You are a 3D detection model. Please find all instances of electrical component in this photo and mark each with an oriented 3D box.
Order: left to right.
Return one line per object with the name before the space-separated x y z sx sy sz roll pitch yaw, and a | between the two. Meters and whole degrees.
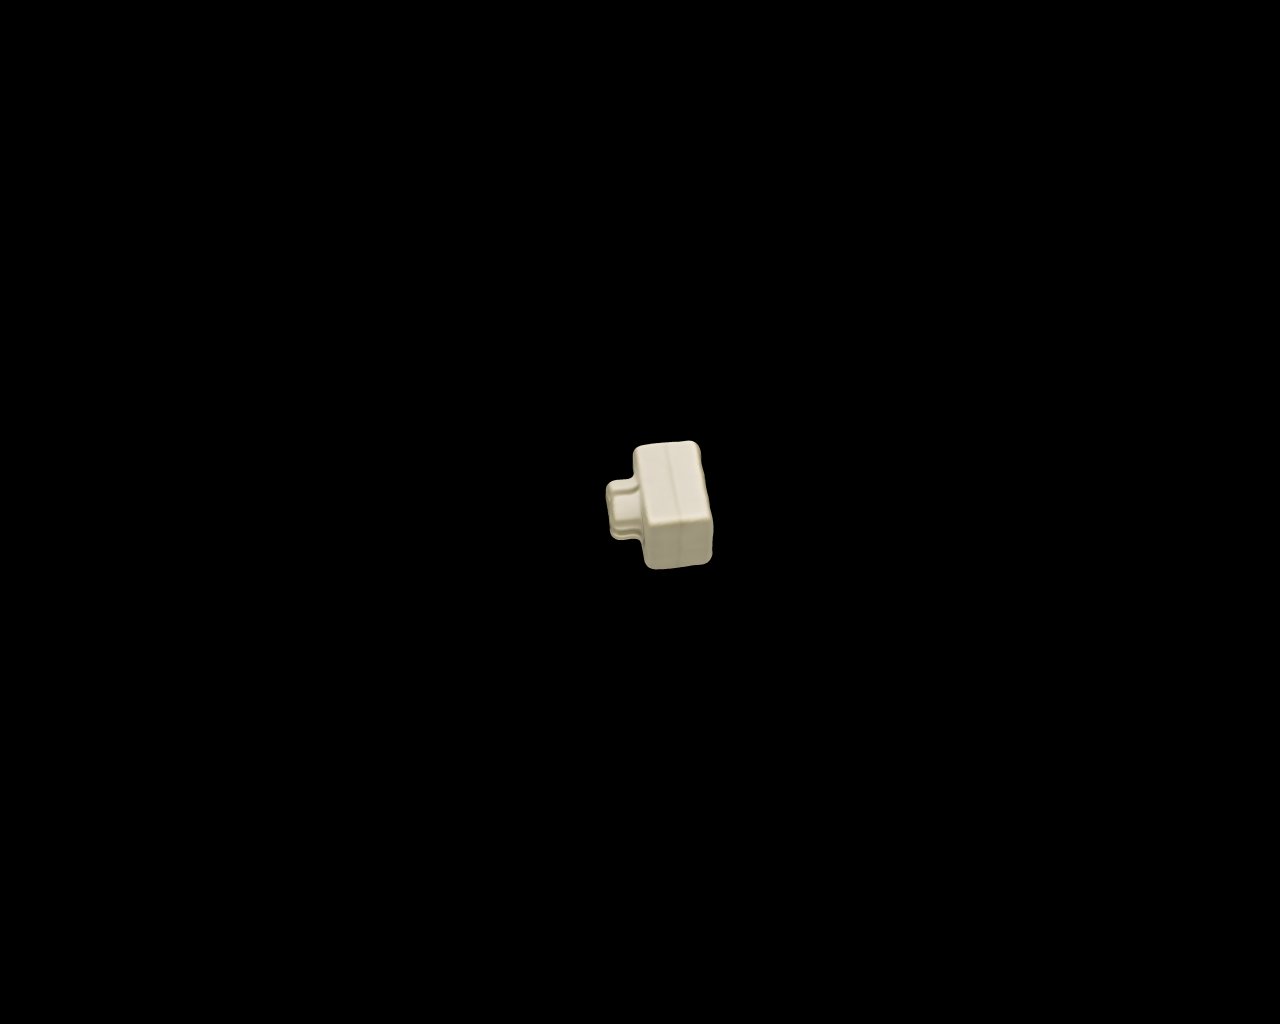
electrical component | 0.001 -0.003 0.650 0.077 0.066 0.047 -5 -39 -4
